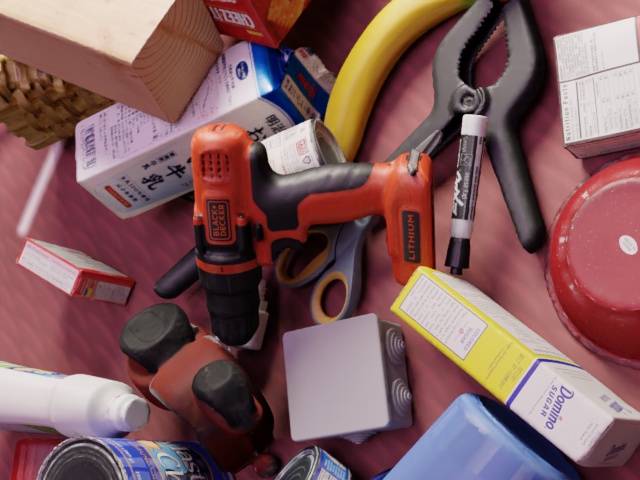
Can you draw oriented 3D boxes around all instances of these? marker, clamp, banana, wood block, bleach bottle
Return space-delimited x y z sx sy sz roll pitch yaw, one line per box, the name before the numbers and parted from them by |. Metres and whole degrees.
marker | 0.110 -0.034 0.807 0.020 0.020 0.121 8 92 34
clamp | -0.081 -0.026 0.952 0.172 0.039 0.120 -20 67 19
banana | 0.055 -0.146 0.892 0.198 0.037 0.070 -49 58 14
clamp | 0.114 -0.102 0.844 0.165 0.036 0.210 8 88 33
wood block | -0.198 -0.188 0.906 0.206 0.090 0.090 23 71 24
bleach bottle | -0.241 0.147 0.962 0.251 0.102 0.068 -1 76 39

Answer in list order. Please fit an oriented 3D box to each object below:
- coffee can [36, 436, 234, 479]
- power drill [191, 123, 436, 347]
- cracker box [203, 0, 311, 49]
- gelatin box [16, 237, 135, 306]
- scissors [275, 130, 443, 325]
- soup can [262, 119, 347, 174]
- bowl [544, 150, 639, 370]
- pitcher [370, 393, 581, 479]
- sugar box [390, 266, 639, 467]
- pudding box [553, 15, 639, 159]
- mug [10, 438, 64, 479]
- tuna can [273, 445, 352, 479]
coffee can | -0.150 0.216 0.881 0.103 0.140 0.103 -8 75 31
power drill | -0.005 0.001 0.821 0.188 0.057 0.184 0 115 8
cracker box | -0.054 -0.278 0.932 0.164 0.072 0.213 20 67 34
gelatin box | -0.234 0.031 1.017 0.089 0.073 0.030 24 93 34
scissors | 0.039 0.002 0.860 0.202 0.016 0.096 -32 71 37
soup can | -0.034 -0.049 0.873 0.102 0.068 0.068 -23 67 17
bowl | 0.223 0.008 0.738 0.162 0.055 0.162 -8 75 32
pitcher | 0.067 0.226 0.757 0.149 0.144 0.243 40 98 20
sugar box | 0.140 0.089 0.750 0.176 0.093 0.048 42 104 33
pudding box | 0.229 -0.114 0.772 0.114 0.039 0.090 -11 74 33
mug | -0.234 0.223 0.960 0.117 0.093 0.081 -21 61 54
tuna can | -0.015 0.203 0.829 0.033 0.086 0.086 39 105 -10
